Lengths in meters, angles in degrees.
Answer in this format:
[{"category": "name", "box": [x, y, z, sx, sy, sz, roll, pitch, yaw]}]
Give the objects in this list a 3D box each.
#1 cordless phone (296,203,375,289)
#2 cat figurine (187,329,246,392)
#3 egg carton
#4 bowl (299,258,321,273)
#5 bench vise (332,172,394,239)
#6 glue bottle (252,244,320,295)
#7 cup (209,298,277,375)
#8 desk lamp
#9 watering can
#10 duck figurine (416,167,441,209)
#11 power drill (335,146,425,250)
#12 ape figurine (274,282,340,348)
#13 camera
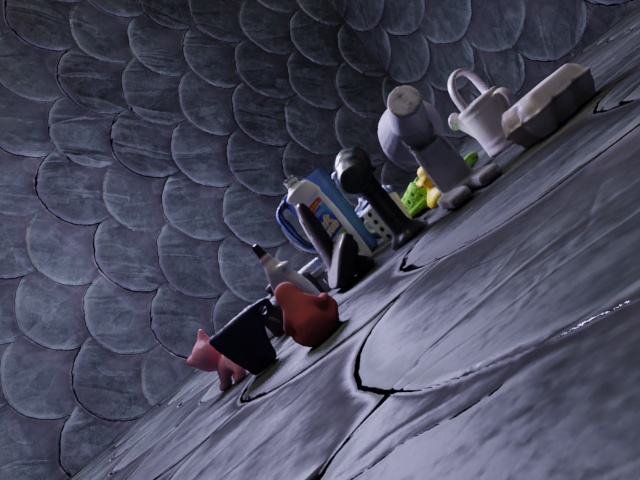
[{"category": "cordless phone", "box": [0.010, 0.004, 1.103, 0.094, 0.185, 0.147, -40, 0, -10]}, {"category": "cat figurine", "box": [-0.188, 0.213, 1.058, 0.127, 0.117, 0.067, -39, 1, 43]}, {"category": "egg carton", "box": [0.364, -0.216, 0.918, 0.150, 0.069, 0.107, -40, 0, -17]}, {"category": "bowl", "box": [-0.048, 0.123, 1.456, 0.167, 0.074, 0.167, -40, 0, 1]}, {"category": "bench vise", "box": [0.129, -0.119, 1.624, 0.121, 0.219, 0.208, -40, 0, 24]}, {"category": "glue bottle", "box": [-0.066, 0.075, 1.063, 0.078, 0.173, 0.037, -39, 1, 29]}, {"category": "cup", "box": [-0.105, 0.159, 0.919, 0.118, 0.095, 0.091, -40, 0, -21]}, {"category": "desk lamp", "box": [0.190, -0.164, 0.984, 0.118, 0.213, 0.203, -40, 0, 3]}, {"category": "watering can", "box": [0.339, -0.276, 1.220, 0.172, 0.194, 0.101, -39, 1, 43]}, {"category": "duck figurine", "box": [0.238, -0.122, 1.167, 0.078, 0.086, 0.104, -40, 0, -35]}, {"category": "power drill", "box": [0.102, -0.088, 1.064, 0.075, 0.208, 0.230, -40, 0, 12]}, {"category": "ape figurine", "box": [-0.023, 0.093, 0.756, 0.077, 0.092, 0.076, -40, 0, 16]}, {"category": "camera", "box": [-0.080, 0.134, 1.174, 0.143, 0.101, 0.137, -40, 0, 29]}]
